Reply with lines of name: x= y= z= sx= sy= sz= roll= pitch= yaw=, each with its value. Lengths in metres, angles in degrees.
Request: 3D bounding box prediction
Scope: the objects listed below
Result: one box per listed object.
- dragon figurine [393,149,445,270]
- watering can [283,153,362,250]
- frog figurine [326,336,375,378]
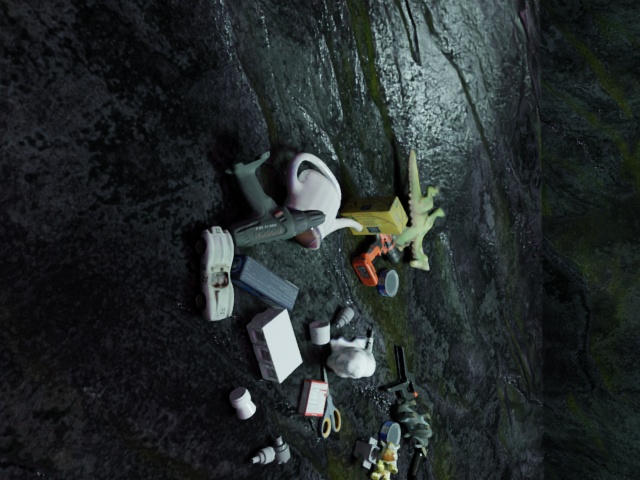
dragon figurine: x=0.308 y=-0.077 z=1.744 sx=0.122 sy=0.403 sz=0.247 roll=1 pitch=35 yaw=42
watering can: x=0.004 y=-0.069 z=1.362 sx=0.104 sy=0.229 sz=0.341 roll=-1 pitch=-39 yaw=39
frog figurine: x=0.089 y=0.341 z=1.406 sx=0.137 sy=0.121 sz=0.162 roll=19 pitch=17 yaw=-17
